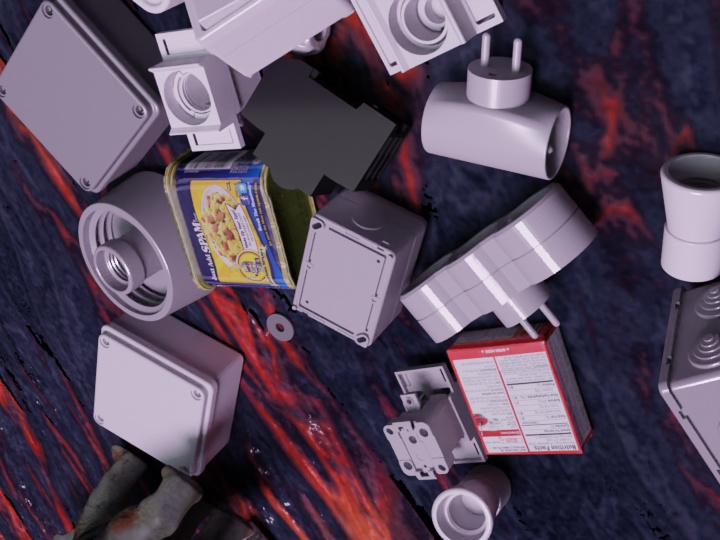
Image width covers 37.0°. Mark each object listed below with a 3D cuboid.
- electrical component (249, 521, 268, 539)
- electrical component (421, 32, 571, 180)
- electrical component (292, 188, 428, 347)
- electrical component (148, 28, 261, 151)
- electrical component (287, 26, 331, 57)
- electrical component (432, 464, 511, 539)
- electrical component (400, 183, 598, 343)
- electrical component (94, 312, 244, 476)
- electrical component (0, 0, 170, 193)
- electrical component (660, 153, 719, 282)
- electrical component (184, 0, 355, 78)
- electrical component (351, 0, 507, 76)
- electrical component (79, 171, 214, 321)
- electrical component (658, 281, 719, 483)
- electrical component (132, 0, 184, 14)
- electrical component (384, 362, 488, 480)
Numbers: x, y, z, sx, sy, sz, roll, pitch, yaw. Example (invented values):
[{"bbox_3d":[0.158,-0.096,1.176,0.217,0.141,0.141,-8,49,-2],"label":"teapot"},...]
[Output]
[{"bbox_3d":[-0.085,0.259,0.951,0.065,0.044,0.044,38,132,0],"label":"electrical component"},{"bbox_3d":[0.080,-0.097,0.619,0.077,0.044,0.079,16,125,24],"label":"electrical component"},{"bbox_3d":[0.000,0.000,0.719,0.062,0.061,0.096,27,129,16],"label":"electrical component"},{"bbox_3d":[-0.097,-0.122,0.704,0.042,0.064,0.081,1,119,30],"label":"electrical component"},{"bbox_3d":[-0.051,-0.154,0.674,0.061,0.035,0.035,13,124,29],"label":"electrical component"},{"bbox_3d":[0.083,0.165,0.766,0.044,0.065,0.044,5,103,24],"label":"electrical component"},{"bbox_3d":[0.094,0.010,0.671,0.073,0.052,0.138,50,132,-4],"label":"electrical component"},{"bbox_3d":[-0.159,0.098,0.886,0.109,0.056,0.108,27,129,16],"label":"electrical component"},{"bbox_3d":[-0.189,-0.129,0.762,0.108,0.056,0.109,48,132,-2],"label":"electrical component"},{"bbox_3d":[0.187,-0.027,0.597,0.044,0.044,0.065,14,129,25],"label":"electrical component"},{"bbox_3d":[-0.063,-0.162,0.625,0.096,0.061,0.061,-28,64,20],"label":"electrical component"},{"bbox_3d":[0.025,-0.180,0.589,0.079,0.063,0.121,-19,107,39],"label":"electrical component"},{"bbox_3d":[-0.164,-0.013,0.807,0.108,0.060,0.108,23,131,29],"label":"electrical component"},{"bbox_3d":[0.212,0.061,0.596,0.048,0.099,0.099,-21,117,35],"label":"electrical component"},{"bbox_3d":[-0.111,-0.212,0.658,0.054,0.059,0.095,38,131,6],"label":"electrical component"},{"bbox_3d":[0.051,0.109,0.753,0.042,0.064,0.081,-12,111,38],"label":"electrical component"}]
